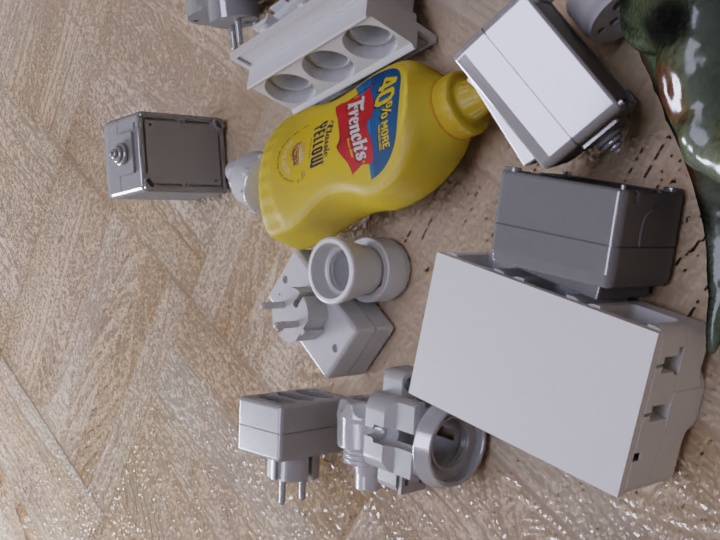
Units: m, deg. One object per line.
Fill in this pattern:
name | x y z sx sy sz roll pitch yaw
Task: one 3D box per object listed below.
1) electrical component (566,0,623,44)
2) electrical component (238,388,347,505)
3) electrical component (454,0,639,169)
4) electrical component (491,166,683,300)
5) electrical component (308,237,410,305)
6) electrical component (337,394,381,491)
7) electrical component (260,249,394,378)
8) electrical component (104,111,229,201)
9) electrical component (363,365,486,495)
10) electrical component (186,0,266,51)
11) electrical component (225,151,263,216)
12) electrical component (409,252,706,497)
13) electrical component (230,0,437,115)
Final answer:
electrical component | 0.129 -0.158 0.590 0.045 0.045 0.055 -49 59 35
electrical component | -0.047 0.127 0.762 0.047 0.066 0.076 5 95 46
electrical component | 0.104 -0.096 0.586 0.061 0.062 0.096 -41 83 23
electrical component | 0.118 -0.022 0.592 0.096 0.062 0.061 16 102 44
electrical component | 0.000 0.000 0.718 0.045 0.055 0.045 1 92 46
electrical component | 0.006 0.117 0.724 0.043 0.043 0.062 4 95 46
electrical component | -0.035 0.030 0.740 0.083 0.076 0.047 52 125 31
electrical component | -0.161 -0.088 0.852 0.061 0.096 0.061 -7 87 46
electrical component | 0.042 0.104 0.678 0.057 0.058 0.078 11 100 48
electrical component | -0.093 -0.198 0.784 0.138 0.052 0.073 169 95 -72
electrical component | -0.079 -0.069 0.807 0.062 0.048 0.048 25 109 50
electrical component | 0.109 0.051 0.603 0.150 0.062 0.089 22 107 43
electrical component | -0.018 -0.161 0.726 0.121 0.079 0.063 -20 55 44
